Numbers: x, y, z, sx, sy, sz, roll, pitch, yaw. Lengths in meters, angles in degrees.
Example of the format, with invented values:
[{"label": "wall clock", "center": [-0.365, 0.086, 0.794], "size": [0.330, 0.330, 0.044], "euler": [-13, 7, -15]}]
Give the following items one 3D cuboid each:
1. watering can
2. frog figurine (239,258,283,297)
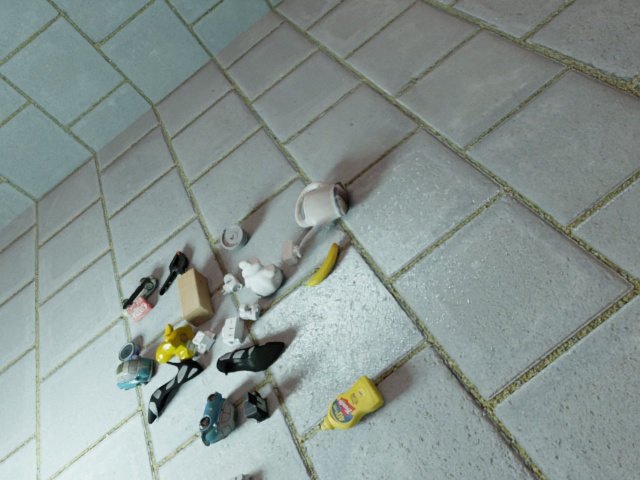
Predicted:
[{"label": "watering can", "center": [0.006, -0.098, 1.946], "size": [0.223, 0.102, 0.356], "euler": [-18, 48, 21]}, {"label": "frog figurine", "center": [-0.217, 0.129, 1.877], "size": [0.136, 0.156, 0.126], "euler": [-21, 49, 19]}]
